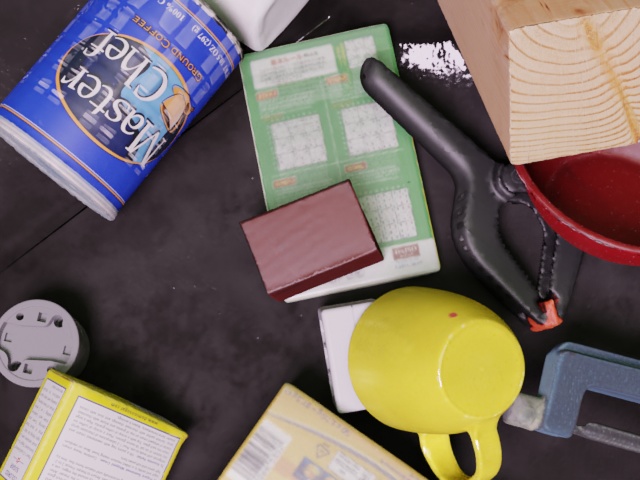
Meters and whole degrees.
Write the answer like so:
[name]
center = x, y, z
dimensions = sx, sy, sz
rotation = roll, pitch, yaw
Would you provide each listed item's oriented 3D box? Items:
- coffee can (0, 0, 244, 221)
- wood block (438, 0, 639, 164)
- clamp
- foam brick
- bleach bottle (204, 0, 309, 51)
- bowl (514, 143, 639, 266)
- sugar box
[coffee can]
center = -0.132, -0.098, 0.698
dimensions = 0.103, 0.103, 0.140
rotation = 37, 81, 7
[wood block]
center = 0.133, -0.149, 0.658
dimensions = 0.090, 0.091, 0.206
rotation = -10, 41, -2
[clamp]
center = 0.116, -0.042, 0.715
dimensions = 0.164, 0.036, 0.210
rotation = -5, 81, -10
[foam brick]
center = -0.005, 0.001, 0.691
dimensions = 0.078, 0.053, 0.051
rotation = -21, 80, 3
[bleach bottle]
center = -0.116, -0.240, 0.748
dimensions = 0.251, 0.068, 0.102
rotation = 36, 76, 10
[bowl]
center = 0.192, -0.039, 0.666
dimensions = 0.162, 0.055, 0.162
rotation = 2, 52, -3
[sugar box]
center = -0.160, 0.178, 0.652
dimensions = 0.093, 0.048, 0.176
rotation = 32, 80, -33
